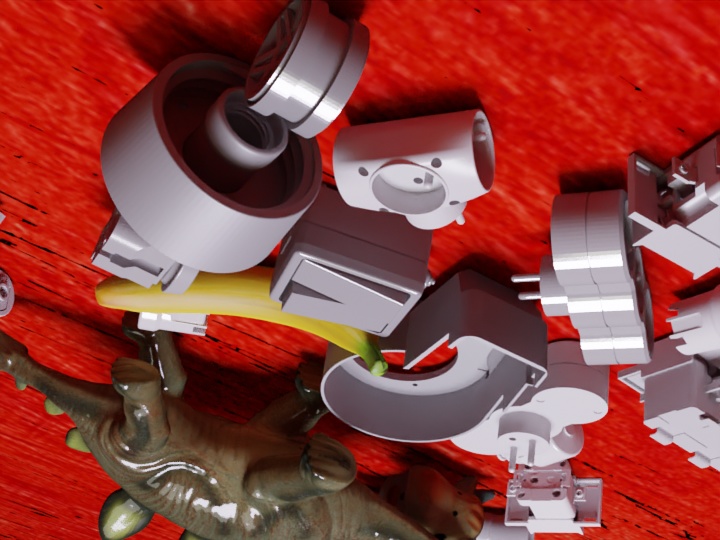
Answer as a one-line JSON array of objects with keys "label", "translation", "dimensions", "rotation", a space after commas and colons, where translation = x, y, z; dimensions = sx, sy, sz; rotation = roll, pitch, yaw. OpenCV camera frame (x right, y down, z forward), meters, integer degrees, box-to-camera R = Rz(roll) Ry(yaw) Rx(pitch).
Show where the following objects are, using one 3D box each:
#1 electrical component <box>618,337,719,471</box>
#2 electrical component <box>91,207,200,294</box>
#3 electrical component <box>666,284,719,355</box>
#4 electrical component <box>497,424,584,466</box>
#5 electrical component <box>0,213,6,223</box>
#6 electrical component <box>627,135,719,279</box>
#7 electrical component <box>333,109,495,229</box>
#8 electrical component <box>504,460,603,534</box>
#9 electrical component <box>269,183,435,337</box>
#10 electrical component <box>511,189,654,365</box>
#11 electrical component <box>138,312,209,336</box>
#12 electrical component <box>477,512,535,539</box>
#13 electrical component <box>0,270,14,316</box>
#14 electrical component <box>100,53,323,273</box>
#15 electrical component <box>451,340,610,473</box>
[{"label": "electrical component", "translation": [0.243, 0.096, 0.721], "dimensions": [0.121, 0.063, 0.079], "rotation": [31, 141, -27]}, {"label": "electrical component", "translation": [-0.125, -0.020, 0.663], "dimensions": [0.057, 0.058, 0.078], "rotation": [27, 143, -18]}, {"label": "electrical component", "translation": [0.216, 0.030, 0.654], "dimensions": [0.040, 0.040, 0.046], "rotation": [32, 146, -28]}, {"label": "electrical component", "translation": [0.135, 0.131, 0.823], "dimensions": [0.040, 0.040, 0.078], "rotation": [29, 143, -25]}, {"label": "electrical component", "translation": [-0.299, -0.039, 0.673], "dimensions": [0.063, 0.078, 0.121], "rotation": [18, 161, 49]}, {"label": "electrical component", "translation": [0.182, -0.034, 0.566], "dimensions": [0.081, 0.042, 0.064], "rotation": [25, 142, -21]}, {"label": "electrical component", "translation": [0.035, -0.048, 0.585], "dimensions": [0.077, 0.044, 0.079], "rotation": [-5, 143, 22]}, {"label": "electrical component", "translation": [0.159, 0.189, 0.901], "dimensions": [0.081, 0.042, 0.063], "rotation": [-5, 141, 22]}, {"label": "electrical component", "translation": [0.000, 0.000, 0.651], "dimensions": [0.096, 0.061, 0.061], "rotation": [19, 146, -11]}, {"label": "electrical component", "translation": [0.127, 0.008, 0.634], "dimensions": [0.074, 0.052, 0.138], "rotation": [-4, 144, 21]}, {"label": "electrical component", "translation": [-0.128, 0.025, 0.746], "dimensions": [0.046, 0.040, 0.040], "rotation": [11, 147, -10]}, {"label": "electrical component", "translation": [0.125, 0.242, 0.991], "dimensions": [0.065, 0.044, 0.044], "rotation": [5, 146, 17]}, {"label": "electrical component", "translation": [-0.287, 0.020, 0.784], "dimensions": [0.065, 0.044, 0.044], "rotation": [-8, 142, 18]}, {"label": "electrical component", "translation": [-0.069, -0.060, 0.547], "dimensions": [0.108, 0.108, 0.060], "rotation": [28, 137, -24]}, {"label": "electrical component", "translation": [0.118, 0.108, 0.765], "dimensions": [0.052, 0.073, 0.138], "rotation": [29, 142, -25]}]
